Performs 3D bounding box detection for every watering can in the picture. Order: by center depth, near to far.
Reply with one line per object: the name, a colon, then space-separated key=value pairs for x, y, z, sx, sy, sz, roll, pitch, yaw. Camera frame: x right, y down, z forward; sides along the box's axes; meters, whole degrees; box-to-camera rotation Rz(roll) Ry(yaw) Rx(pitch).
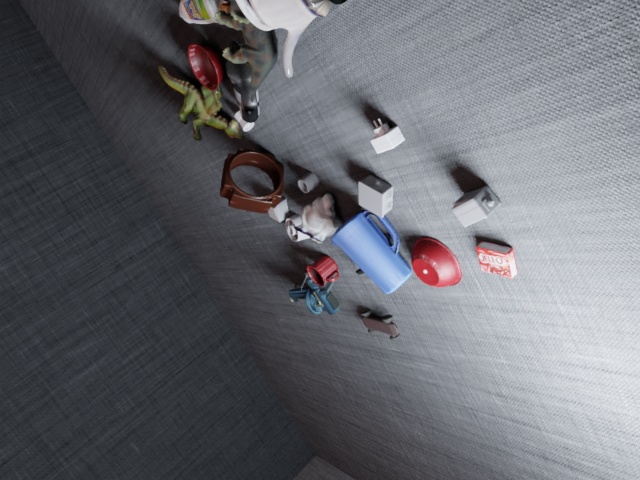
watering can: x=-0.075 y=-0.538 z=1.204 sx=0.224 sy=0.106 sz=0.341 roll=-1 pitch=144 yaw=31

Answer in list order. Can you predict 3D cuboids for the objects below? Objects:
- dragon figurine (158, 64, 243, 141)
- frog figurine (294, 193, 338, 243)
dragon figurine: x=-0.424 y=-0.516 z=1.848 sx=0.239 sy=0.124 sz=0.409 roll=-32 pitch=97 yaw=45
frog figurine: x=0.005 y=-0.084 z=1.675 sx=0.139 sy=0.122 sz=0.157 roll=39 pitch=114 yaw=40
